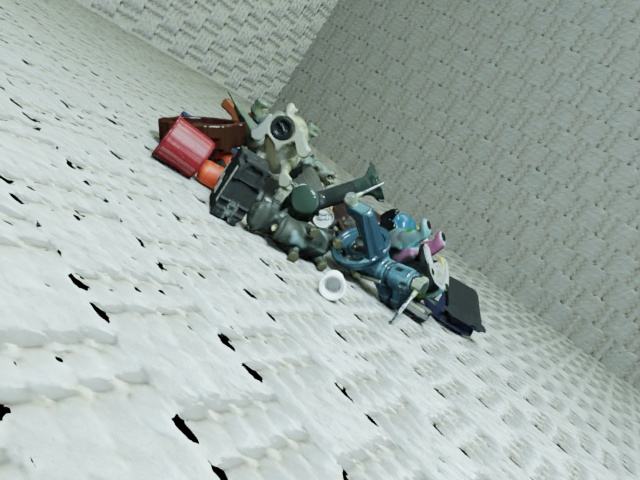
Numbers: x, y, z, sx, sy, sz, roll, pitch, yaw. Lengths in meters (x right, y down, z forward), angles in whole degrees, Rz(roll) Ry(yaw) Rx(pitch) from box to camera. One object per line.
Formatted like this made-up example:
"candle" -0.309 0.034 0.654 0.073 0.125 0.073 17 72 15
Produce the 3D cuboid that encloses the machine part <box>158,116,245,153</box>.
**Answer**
"machine part" -0.246 -0.224 1.123 0.179 0.056 0.179 5 18 -2

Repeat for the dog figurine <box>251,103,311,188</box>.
"dog figurine" -0.069 -0.207 1.136 0.121 0.172 0.190 34 20 -2

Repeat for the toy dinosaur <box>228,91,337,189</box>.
"toy dinosaur" -0.128 -0.274 1.545 0.404 0.192 0.131 21 25 -31

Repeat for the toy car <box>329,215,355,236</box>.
"toy car" 0.074 -0.029 1.340 0.089 0.053 0.202 -1 19 -5

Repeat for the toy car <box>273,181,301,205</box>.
"toy car" -0.063 -0.097 1.249 0.056 0.073 0.201 41 12 14

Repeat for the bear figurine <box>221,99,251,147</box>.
"bear figurine" -0.229 -0.333 1.630 0.132 0.120 0.196 33 9 11

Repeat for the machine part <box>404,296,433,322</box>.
"machine part" 0.195 0.133 1.140 0.084 0.039 0.139 27 13 2

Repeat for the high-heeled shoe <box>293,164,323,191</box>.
"high-heeled shoe" -0.080 -0.157 1.441 0.249 0.086 0.145 49 -24 20

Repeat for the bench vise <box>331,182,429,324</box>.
"bench vise" 0.100 0.017 1.016 0.224 0.129 0.240 37 -26 48

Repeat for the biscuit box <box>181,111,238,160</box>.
"biscuit box" -0.248 -0.221 1.262 0.202 0.062 0.059 29 12 -28

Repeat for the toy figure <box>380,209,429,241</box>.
"toy figure" 0.208 -0.017 1.336 0.180 0.082 0.089 32 -3 -42

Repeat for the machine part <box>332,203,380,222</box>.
"machine part" 0.139 -0.037 1.543 0.201 0.087 0.201 30 12 -29

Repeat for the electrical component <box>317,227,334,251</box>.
"electrical component" -0.003 -0.004 1.127 0.078 0.045 0.102 8 4 12

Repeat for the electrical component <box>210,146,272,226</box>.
"electrical component" -0.141 -0.098 0.936 0.058 0.115 0.134 33 13 -21

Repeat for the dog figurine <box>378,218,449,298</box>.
"dog figurine" 0.162 0.044 1.168 0.108 0.219 0.191 22 61 -45

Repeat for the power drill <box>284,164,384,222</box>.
"power drill" 0.024 -0.088 1.099 0.232 0.207 0.086 32 47 -86

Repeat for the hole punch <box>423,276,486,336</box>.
"hole punch" 0.307 0.164 1.249 0.142 0.092 0.116 32 41 -27

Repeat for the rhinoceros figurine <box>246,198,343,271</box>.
"rhinoceros figurine" -0.046 -0.014 0.964 0.190 0.073 0.112 25 16 -41
